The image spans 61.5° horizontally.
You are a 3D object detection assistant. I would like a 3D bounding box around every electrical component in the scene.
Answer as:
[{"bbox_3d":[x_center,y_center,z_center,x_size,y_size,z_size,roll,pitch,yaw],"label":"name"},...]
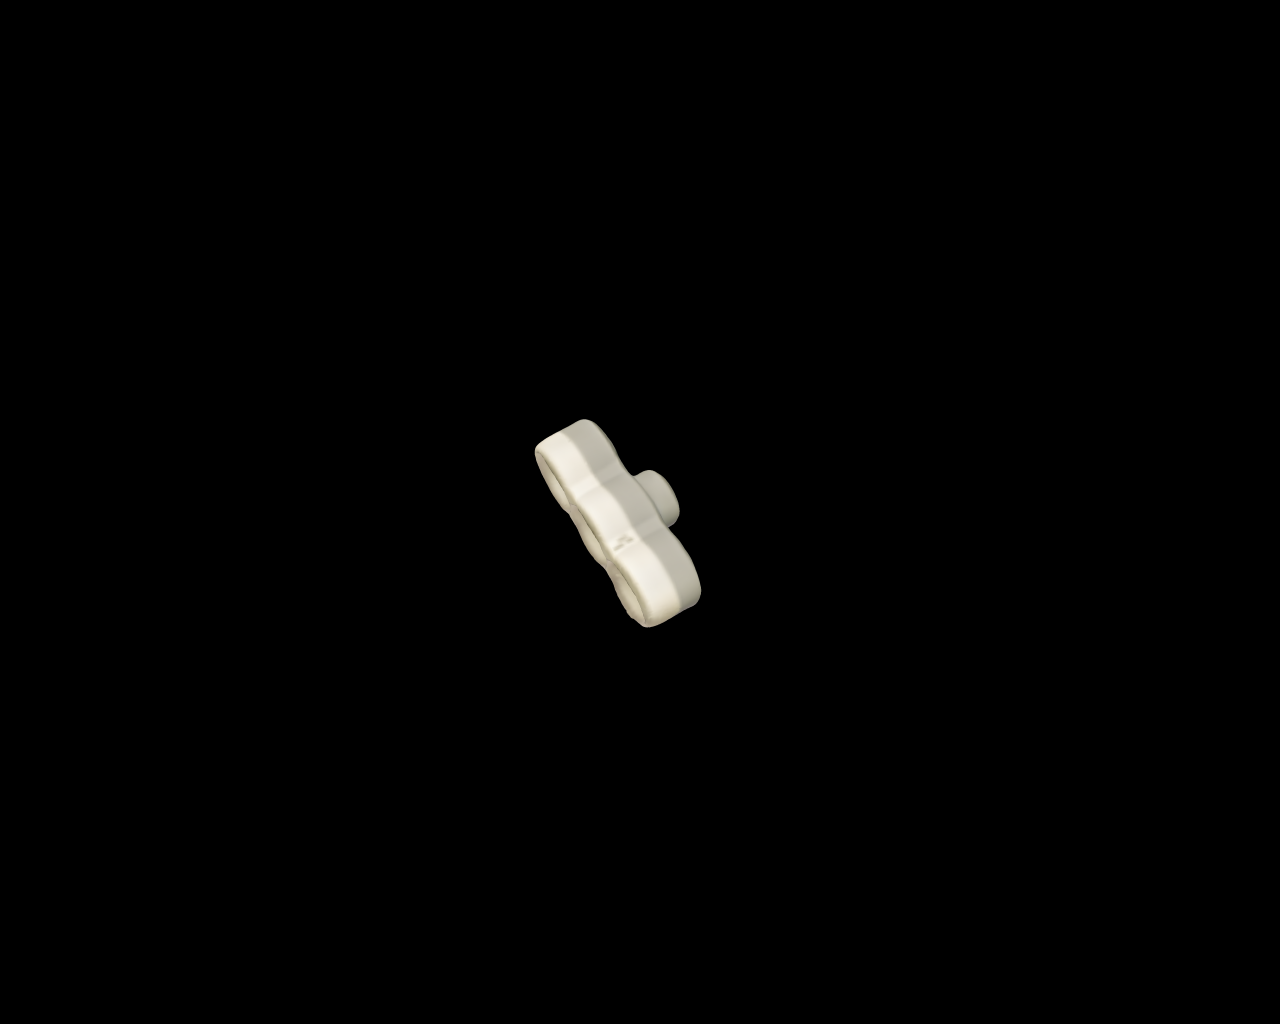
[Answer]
[{"bbox_3d":[0.001,-0.003,0.650,0.074,0.138,0.052,-29,-24,-14],"label":"electrical component"}]
